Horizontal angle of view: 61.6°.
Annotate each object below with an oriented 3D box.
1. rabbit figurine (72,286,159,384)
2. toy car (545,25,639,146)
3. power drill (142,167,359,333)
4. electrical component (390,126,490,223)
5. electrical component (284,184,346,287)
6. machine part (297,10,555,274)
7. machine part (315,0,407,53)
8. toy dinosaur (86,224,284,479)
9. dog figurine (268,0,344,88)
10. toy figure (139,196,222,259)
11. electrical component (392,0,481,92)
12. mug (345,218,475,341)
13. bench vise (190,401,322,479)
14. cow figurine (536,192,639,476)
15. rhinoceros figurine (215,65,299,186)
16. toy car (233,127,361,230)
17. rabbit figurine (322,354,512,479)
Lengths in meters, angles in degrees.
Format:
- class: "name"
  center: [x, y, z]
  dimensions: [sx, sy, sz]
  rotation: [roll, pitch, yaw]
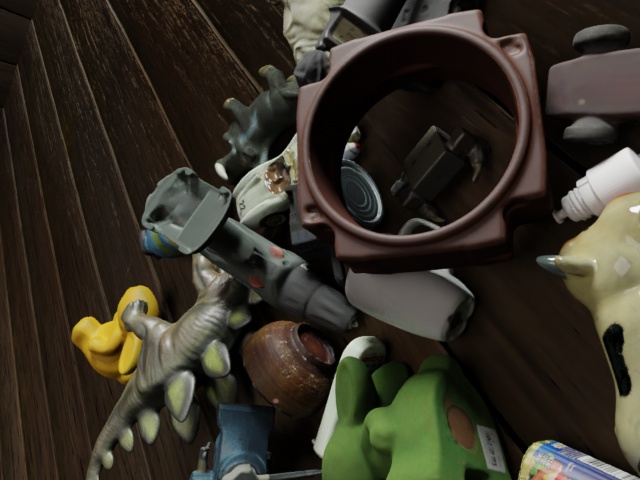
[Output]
- class: "rabbit figurine"
  center: [-0.330, 0.159, 0.917]
  dimensions: [0.173, 0.122, 0.162]
  rotation: [-53, 53, 25]
- class: "toy car"
  center: [0.261, -0.109, 0.368]
  dimensions: [0.202, 0.053, 0.089]
  rotation: [6, 96, 44]
- class: "power drill"
  center: [-0.076, 0.013, 0.586]
  dimensions: [0.232, 0.207, 0.086]
  rotation: [29, 87, 34]
- class: "electrical component"
  center: [0.117, -0.066, 0.529]
  dimensions: [0.102, 0.045, 0.078]
  rotation: [-54, 19, 23]
- class: "electrical component"
  center: [-0.001, -0.002, 0.616]
  dimensions: [0.048, 0.074, 0.119]
  rotation: [-14, 72, 12]
- class: "machine part"
  center: [0.083, -0.077, 0.456]
  dimensions: [0.201, 0.087, 0.201]
  rotation: [-6, 77, 22]
- class: "machine part"
  center: [0.059, -0.231, 0.523]
  dimensions: [0.138, 0.084, 0.039]
  rotation: [-62, 11, 7]
- class: "toy dinosaur"
  center: [-0.192, 0.161, 0.733]
  dimensions: [0.471, 0.105, 0.199]
  rotation: [-50, 51, 6]
- class: "dog figurine"
  center: [0.025, -0.269, 0.647]
  dimensions: [0.172, 0.121, 0.190]
  rotation: [-33, 82, 23]
- class: "toy figure"
  center: [-0.217, -0.018, 0.857]
  dimensions: [0.180, 0.082, 0.089]
  rotation: [-31, 79, 32]
- class: "electrical component"
  center: [0.106, -0.223, 0.558]
  dimensions: [0.115, 0.058, 0.134]
  rotation: [21, 98, 50]
- class: "mug"
  center: [0.096, 0.040, 0.511]
  dimensions: [0.107, 0.080, 0.109]
  rotation: [32, 94, 36]
- class: "bench vise"
  center: [-0.095, 0.306, 0.602]
  dimensions: [0.224, 0.129, 0.240]
  rotation: [158, 121, -65]
- class: "cow figurine"
  center: [0.224, 0.063, 0.357]
  dimensions: [0.127, 0.085, 0.195]
  rotation: [-13, 74, 40]
- class: "rhinoceros figurine"
  center: [-0.080, -0.151, 0.745]
  dimensions: [0.190, 0.073, 0.112]
  rotation: [-38, 67, 34]
- class: "toy car"
  center: [-0.032, -0.083, 0.671]
  dimensions: [0.202, 0.056, 0.073]
  rotation: [-35, 57, 29]
- class: "rabbit figurine"
  center: [0.058, 0.181, 0.484]
  dimensions: [0.170, 0.121, 0.159]
  rotation: [-37, 50, 34]
